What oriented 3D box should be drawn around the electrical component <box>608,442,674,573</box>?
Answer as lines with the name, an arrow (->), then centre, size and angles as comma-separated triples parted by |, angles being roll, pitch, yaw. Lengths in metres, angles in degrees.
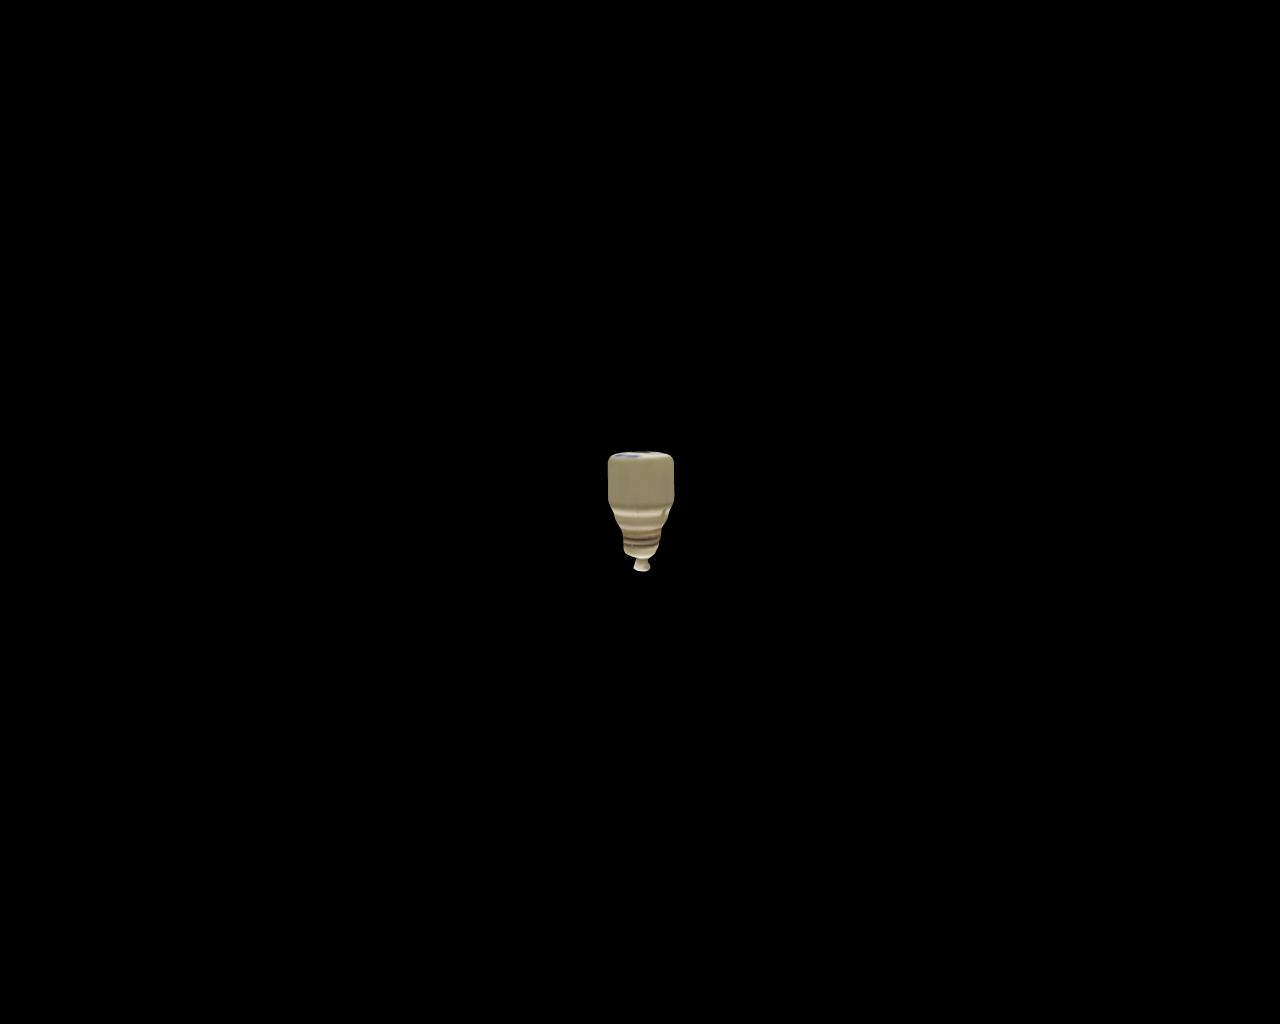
electrical component -> 0.001, -0.003, 0.650 | 0.040, 0.078, 0.040 | 0, 7, 0
